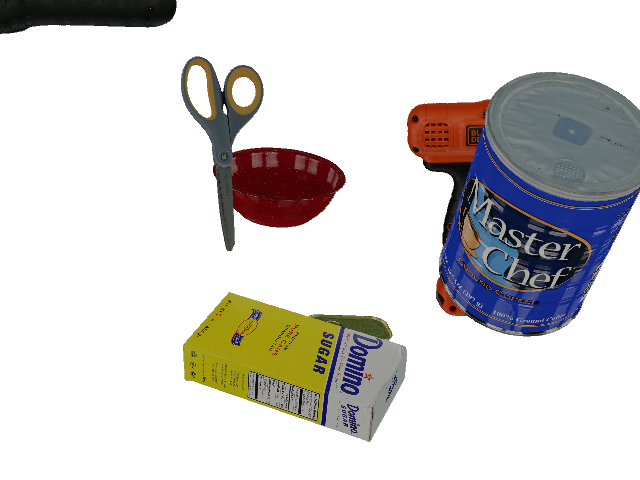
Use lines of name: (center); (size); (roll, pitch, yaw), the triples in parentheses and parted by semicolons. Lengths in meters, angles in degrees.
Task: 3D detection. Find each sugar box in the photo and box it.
sugar box: (-0.021, 0.106, 0.927); (0.176, 0.048, 0.093); (13, 34, 18)

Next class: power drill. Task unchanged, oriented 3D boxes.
power drill: (0.167, -0.029, 0.908); (0.184, 0.188, 0.057); (1, 17, 9)

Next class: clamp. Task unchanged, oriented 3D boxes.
clamp: (-0.173, -0.141, 0.606); (0.171, 0.039, 0.120); (-6, 23, -13)

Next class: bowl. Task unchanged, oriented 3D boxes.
bowl: (-0.052, -0.059, 1.301); (0.162, 0.055, 0.162); (5, 26, -3)

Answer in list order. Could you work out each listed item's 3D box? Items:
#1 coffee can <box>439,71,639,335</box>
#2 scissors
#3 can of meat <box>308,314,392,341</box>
coffee can: (0.139, -0.021, 0.677); (0.102, 0.103, 0.140); (0, -40, -9)
scissors: (-0.086, -0.097, 1.103); (0.096, 0.202, 0.016); (-18, -2, -23)
can of meat: (0.028, 0.140, 1.282); (0.102, 0.084, 0.057); (3, 24, -15)
